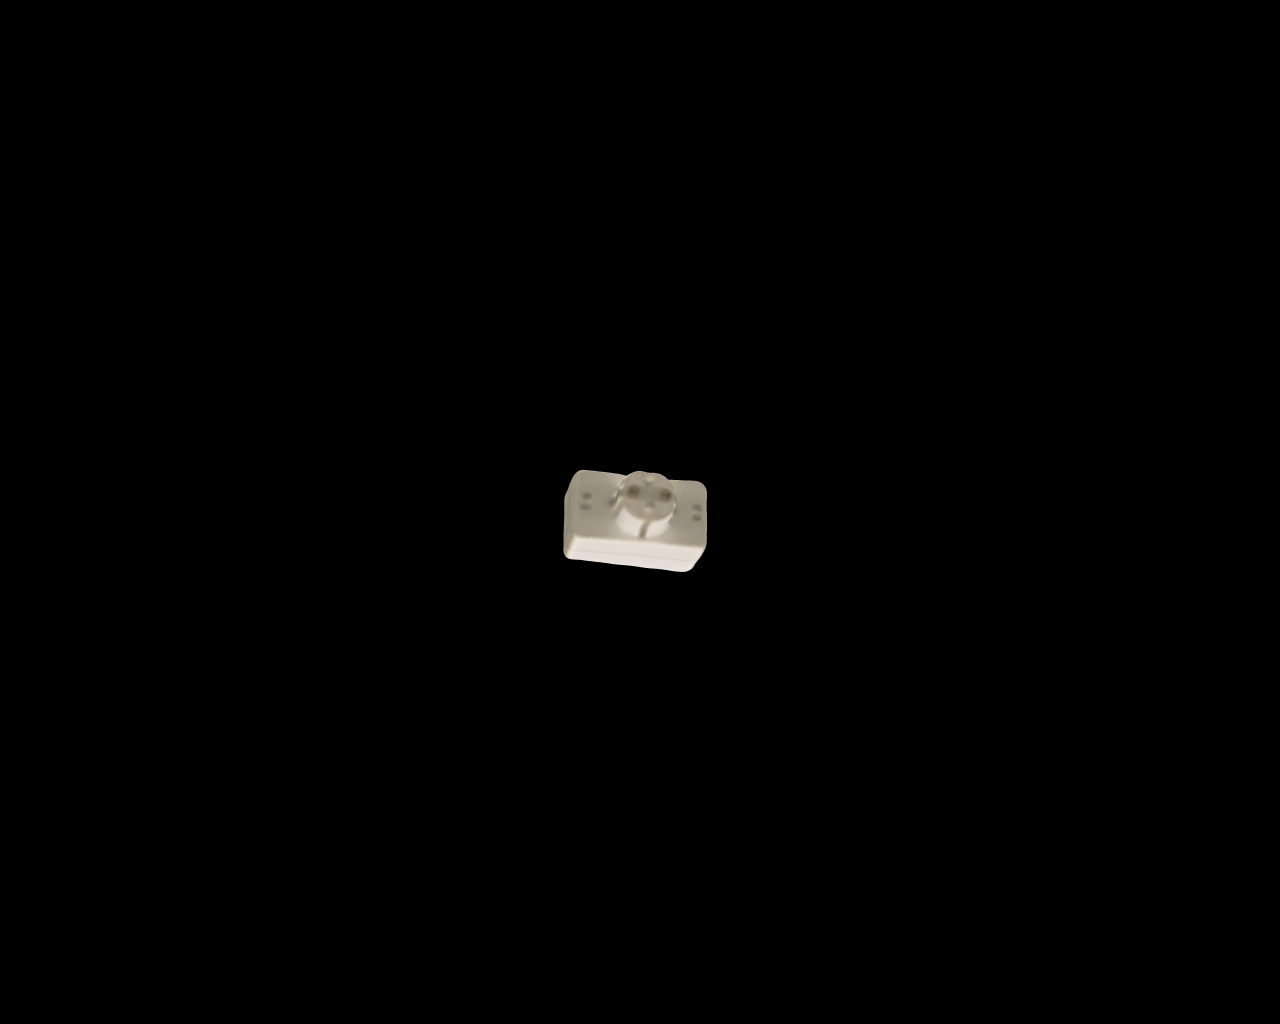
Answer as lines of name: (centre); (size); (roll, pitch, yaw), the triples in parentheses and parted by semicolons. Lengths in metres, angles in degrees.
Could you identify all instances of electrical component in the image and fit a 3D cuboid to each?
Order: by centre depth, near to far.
electrical component: (0.001, -0.003, 0.650); (0.083, 0.047, 0.075); (6, -28, -12)
